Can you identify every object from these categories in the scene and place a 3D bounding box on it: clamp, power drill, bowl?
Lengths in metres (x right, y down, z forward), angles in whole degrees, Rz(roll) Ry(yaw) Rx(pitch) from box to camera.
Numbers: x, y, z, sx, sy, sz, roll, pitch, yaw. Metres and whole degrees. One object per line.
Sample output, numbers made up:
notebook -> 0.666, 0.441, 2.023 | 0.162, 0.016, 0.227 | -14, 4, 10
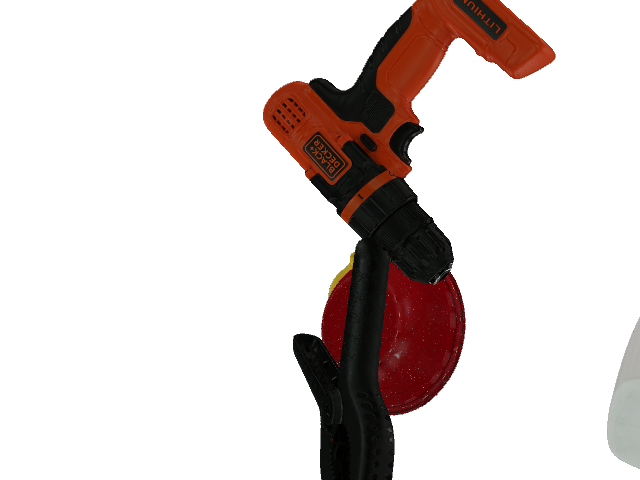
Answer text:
clamp -> 0.024, 0.113, 0.759 | 0.036, 0.210, 0.165 | 5, -40, -18
power drill -> 0.073, -0.087, 0.752 | 0.188, 0.184, 0.057 | -46, -13, 14
bowl -> 0.053, 0.080, 0.994 | 0.162, 0.162, 0.055 | 0, -11, 43

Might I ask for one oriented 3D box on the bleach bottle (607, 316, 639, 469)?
bleach bottle -> 0.266, 0.077, 0.733 | 0.103, 0.068, 0.250 | 11, 22, 21

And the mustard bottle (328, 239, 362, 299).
mustard bottle -> 0.059, 0.090, 1.438 | 0.096, 0.192, 0.058 | -3, 21, -8
